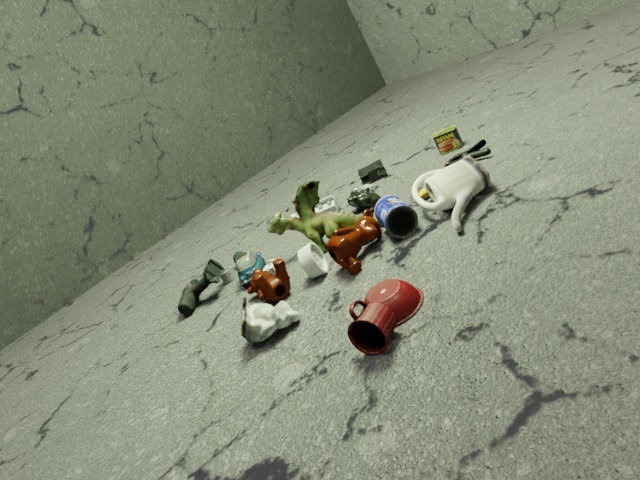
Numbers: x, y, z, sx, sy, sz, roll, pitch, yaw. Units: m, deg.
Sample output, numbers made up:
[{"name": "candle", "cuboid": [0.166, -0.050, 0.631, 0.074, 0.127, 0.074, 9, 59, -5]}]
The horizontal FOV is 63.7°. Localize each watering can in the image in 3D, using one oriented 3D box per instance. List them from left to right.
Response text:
[{"name": "watering can", "cuboid": [0.408, -0.143, 1.536, 0.224, 0.102, 0.354, -30, 30, 0]}]

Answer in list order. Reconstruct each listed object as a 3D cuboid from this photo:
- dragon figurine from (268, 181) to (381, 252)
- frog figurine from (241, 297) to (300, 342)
[{"name": "dragon figurine", "cuboid": [0.005, -0.089, 1.761, 0.407, 0.241, 0.124, -24, 14, 22]}, {"name": "frog figurine", "cuboid": [-0.138, 0.223, 1.428, 0.159, 0.122, 0.138, 5, 7, -8]}]
